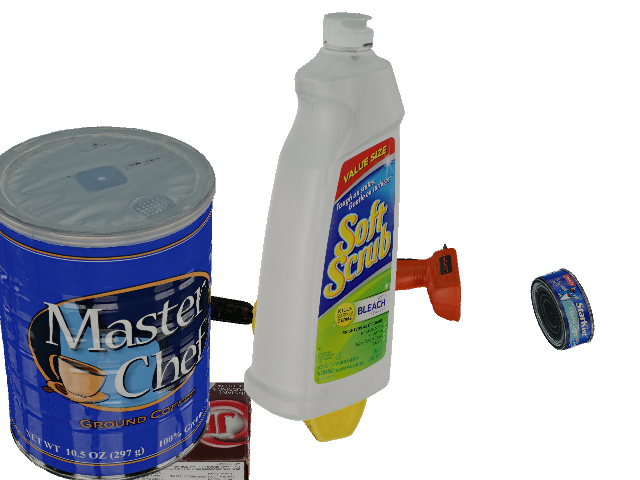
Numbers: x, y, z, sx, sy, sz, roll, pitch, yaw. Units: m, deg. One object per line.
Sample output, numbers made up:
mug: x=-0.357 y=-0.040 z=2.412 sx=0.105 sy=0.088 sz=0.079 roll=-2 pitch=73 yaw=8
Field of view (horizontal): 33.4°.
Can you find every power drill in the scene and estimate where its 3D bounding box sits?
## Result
power drill: x=0.068 y=0.057 z=1.240 sx=0.187 sy=0.057 sz=0.184 roll=1 pitch=28 yaw=5

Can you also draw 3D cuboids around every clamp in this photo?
clamp: x=-0.198 y=0.069 z=1.169 sx=0.210 sy=0.036 sz=0.164 roll=19 pitch=21 yaw=25

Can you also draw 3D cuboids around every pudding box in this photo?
pudding box: x=-0.108 y=0.144 z=0.782 sx=0.113 sy=0.039 sz=0.090 roll=-1 pitch=28 yaw=-3

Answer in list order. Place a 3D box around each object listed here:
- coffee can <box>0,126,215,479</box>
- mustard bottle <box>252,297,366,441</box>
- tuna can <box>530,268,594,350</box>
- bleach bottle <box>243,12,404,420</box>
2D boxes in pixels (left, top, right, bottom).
coffee can: x=-0.103 y=0.030 z=0.515 sx=0.103 sy=0.140 sz=0.103 roll=3 pitch=31 yaw=-2
mustard bottle: x=-0.020 y=0.096 z=0.986 sx=0.058 sy=0.096 sz=0.192 roll=-9 pitch=26 yaw=-21
tuna can: x=0.263 y=0.076 z=1.168 sx=0.033 sy=0.086 sz=0.086 roll=-17 pitch=3 yaw=-9
bleach bottle: x=0.005 y=-0.017 z=0.684 sx=0.102 sy=0.251 sz=0.068 roll=-14 pitch=25 yaw=-39
